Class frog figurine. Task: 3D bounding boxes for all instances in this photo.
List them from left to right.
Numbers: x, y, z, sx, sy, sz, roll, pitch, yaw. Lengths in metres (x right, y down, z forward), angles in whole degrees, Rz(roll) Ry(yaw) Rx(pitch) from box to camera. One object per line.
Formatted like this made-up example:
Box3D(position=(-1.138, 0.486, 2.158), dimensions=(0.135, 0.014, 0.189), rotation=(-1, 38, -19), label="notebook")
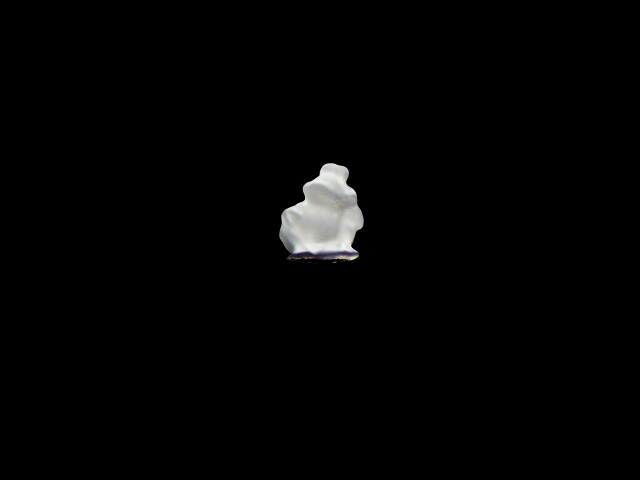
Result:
Box3D(position=(0.003, -0.043, 0.850), dimensions=(0.137, 0.161, 0.122), rotation=(-2, -11, 11), label="frog figurine")
